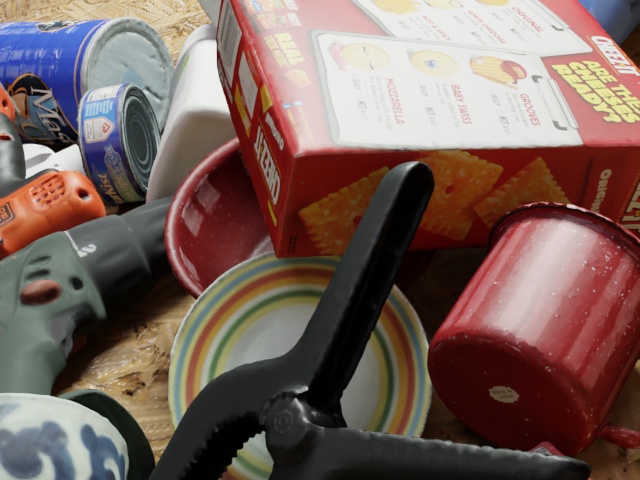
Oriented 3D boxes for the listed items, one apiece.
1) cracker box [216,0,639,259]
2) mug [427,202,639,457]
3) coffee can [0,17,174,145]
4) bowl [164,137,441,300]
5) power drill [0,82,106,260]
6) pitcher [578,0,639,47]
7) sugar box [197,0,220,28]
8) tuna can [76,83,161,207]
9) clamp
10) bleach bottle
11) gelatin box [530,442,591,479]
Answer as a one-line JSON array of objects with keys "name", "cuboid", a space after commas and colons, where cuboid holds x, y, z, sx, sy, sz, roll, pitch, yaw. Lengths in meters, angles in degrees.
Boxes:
[{"name": "cracker box", "cuboid": [0.063, -0.070, 0.569, 0.213, 0.072, 0.164, -3, 42, -18]}, {"name": "mug", "cuboid": [0.110, 0.050, 0.480, 0.117, 0.093, 0.081, 34, 56, 7]}, {"name": "coffee can", "cuboid": [-0.204, -0.127, 0.869, 0.141, 0.103, 0.102, 6, 39, 32]}, {"name": "bowl", "cuboid": [-0.004, 0.001, 0.606, 0.162, 0.055, 0.162, -6, 47, 6]}, {"name": "power drill", "cuboid": [-0.252, -0.024, 0.724, 0.184, 0.057, 0.188, -31, 51, -6]}, {"name": "pitcher", "cuboid": [0.190, -0.193, 0.755, 0.145, 0.149, 0.242, 35, 54, 6]}, {"name": "sugar box", "cuboid": [-0.038, -0.214, 0.849, 0.093, 0.048, 0.176, -32, 18, 15]}, {"name": "tuna can", "cuboid": [-0.142, -0.069, 0.767, 0.034, 0.086, 0.086, -9, 34, 10]}, {"name": "clamp", "cuboid": [-0.004, 0.071, 0.460, 0.210, 0.036, 0.164, -31, 52, 23]}, {"name": "bleach bottle", "cuboid": [-0.079, -0.103, 0.780, 0.068, 0.103, 0.251, 20, 28, -16]}, {"name": "gelatin box", "cuboid": [0.079, 0.128, 0.419, 0.089, 0.030, 0.073, -28, 34, -14]}]
